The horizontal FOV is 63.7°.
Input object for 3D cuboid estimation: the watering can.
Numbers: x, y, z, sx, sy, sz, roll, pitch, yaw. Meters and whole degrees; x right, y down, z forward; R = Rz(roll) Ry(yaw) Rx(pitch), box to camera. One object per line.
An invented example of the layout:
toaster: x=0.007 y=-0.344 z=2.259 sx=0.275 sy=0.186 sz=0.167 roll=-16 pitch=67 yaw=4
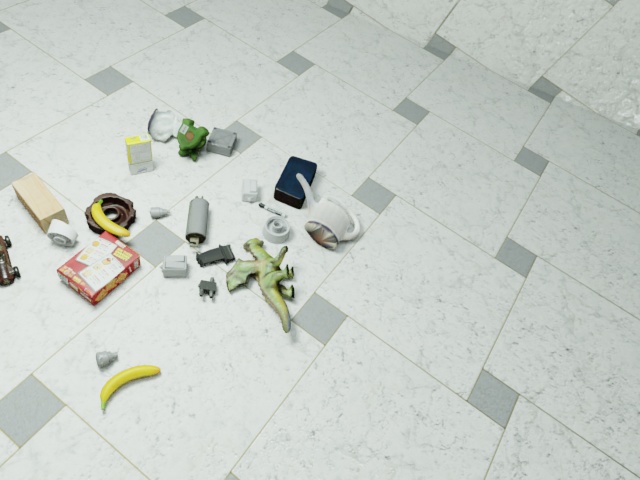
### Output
watering can: x=0.006 y=-0.104 z=2.067 sx=0.347 sy=0.102 sz=0.229 roll=36 pitch=51 yaw=-5

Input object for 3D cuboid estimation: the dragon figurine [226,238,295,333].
dragon figurine: x=-0.219 y=0.149 z=1.861 sx=0.243 sy=0.119 sz=0.420 roll=-4 pitch=51 yaw=4

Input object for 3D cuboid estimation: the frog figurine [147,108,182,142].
frog figurine: x=-0.650 y=-0.484 z=2.206 sx=0.159 sy=0.122 sz=0.138 roll=18 pitch=84 yaw=-11
